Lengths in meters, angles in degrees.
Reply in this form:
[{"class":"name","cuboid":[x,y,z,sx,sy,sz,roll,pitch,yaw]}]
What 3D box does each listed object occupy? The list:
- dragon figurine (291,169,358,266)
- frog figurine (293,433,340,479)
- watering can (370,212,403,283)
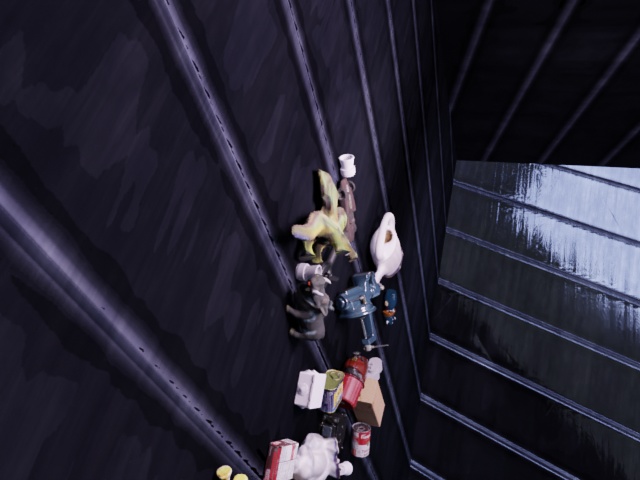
[{"class":"dragon figurine","cuboid":[0.004,-0.067,1.331,0.405,0.122,0.247,44,37,-66]},{"class":"frog figurine","cuboid":[-0.035,0.593,1.377,0.160,0.124,0.136,-1,107,-33]},{"class":"watering can","cuboid":[0.234,0.071,1.897,0.220,0.104,0.354,61,39,-56]}]
